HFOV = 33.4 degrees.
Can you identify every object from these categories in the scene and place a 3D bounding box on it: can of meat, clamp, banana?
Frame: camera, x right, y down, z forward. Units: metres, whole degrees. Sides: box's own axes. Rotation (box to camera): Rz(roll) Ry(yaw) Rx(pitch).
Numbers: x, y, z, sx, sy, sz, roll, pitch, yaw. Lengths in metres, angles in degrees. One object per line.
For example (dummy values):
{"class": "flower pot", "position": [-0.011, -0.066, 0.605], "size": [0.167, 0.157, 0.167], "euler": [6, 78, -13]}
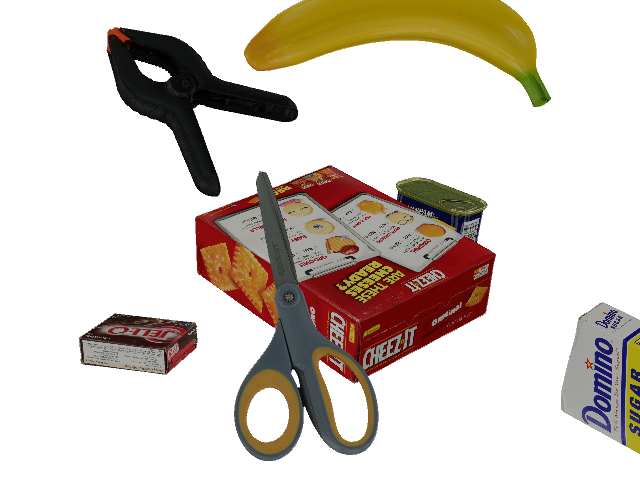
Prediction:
{"class": "can of meat", "position": [0.128, -0.013, 1.184], "size": [0.102, 0.084, 0.057], "euler": [24, 28, 35]}
{"class": "clamp", "position": [-0.105, -0.125, 0.904], "size": [0.120, 0.171, 0.039], "euler": [-37, -11, -34]}
{"class": "banana", "position": [0.053, -0.129, 0.659], "size": [0.197, 0.069, 0.037], "euler": [5, -18, -10]}

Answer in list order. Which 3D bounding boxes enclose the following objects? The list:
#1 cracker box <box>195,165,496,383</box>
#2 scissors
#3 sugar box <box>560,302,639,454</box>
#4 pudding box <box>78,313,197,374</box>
{"class": "cracker box", "position": [0.017, 0.022, 0.935], "size": [0.163, 0.072, 0.214], "euler": [-23, 39, -35]}
{"class": "scissors", "position": [-0.034, 0.053, 0.677], "size": [0.096, 0.202, 0.016], "euler": [-26, -24, -9]}
{"class": "sugar box", "position": [0.272, 0.127, 0.815], "size": [0.176, 0.093, 0.048], "euler": [25, 34, 34]}
{"class": "pudding box", "position": [-0.214, 0.121, 1.262], "size": [0.114, 0.039, 0.090], "euler": [3, 14, 16]}
